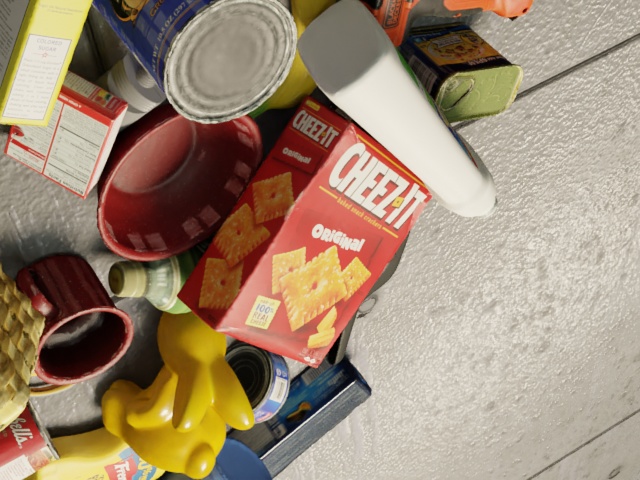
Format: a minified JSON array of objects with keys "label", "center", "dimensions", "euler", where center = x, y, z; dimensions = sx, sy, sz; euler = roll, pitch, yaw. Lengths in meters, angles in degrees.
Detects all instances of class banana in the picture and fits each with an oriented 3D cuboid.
[{"label":"banana","center":[-0.018,-0.181,0.896],"dimensions":[0.069,0.037,0.198],"euler":[-18,139,-31]}]

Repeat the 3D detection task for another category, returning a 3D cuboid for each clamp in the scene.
[{"label":"clamp","center":[0.032,0.056,1.198],"dimensions":[0.210,0.036,0.164],"euler":[-47,145,6]}]

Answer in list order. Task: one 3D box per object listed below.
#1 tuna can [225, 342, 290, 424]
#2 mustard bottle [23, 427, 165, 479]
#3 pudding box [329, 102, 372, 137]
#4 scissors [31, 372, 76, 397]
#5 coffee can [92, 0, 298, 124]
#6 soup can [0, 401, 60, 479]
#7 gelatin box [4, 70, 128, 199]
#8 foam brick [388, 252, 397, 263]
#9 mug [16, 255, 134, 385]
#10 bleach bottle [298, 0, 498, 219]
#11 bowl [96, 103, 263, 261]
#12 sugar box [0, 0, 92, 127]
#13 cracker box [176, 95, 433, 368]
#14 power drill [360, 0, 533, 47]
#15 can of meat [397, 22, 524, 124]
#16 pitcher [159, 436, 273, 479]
[{"label":"tuna can","center":[-0.077,0.156,1.169],"dimensions":[0.086,0.086,0.033],"euler":[-47,142,10]},{"label":"mustard bottle","center":[-0.225,0.239,1.152],"dimensions":[0.191,0.058,0.096],"euler":[-11,133,-35]},{"label":"pudding box","center":[0.038,-0.093,1.039],"dimensions":[0.090,0.039,0.113],"euler":[-47,143,13]},{"label":"scissors","center":[-0.304,0.115,0.984],"dimensions":[0.201,0.016,0.096],"euler":[8,122,-46]},{"label":"coffee can","center":[-0.094,-0.164,0.758],"dimensions":[0.102,0.140,0.103],"euler":[-24,142,-21]},{"label":"soup can","center":[-0.313,0.207,1.031],"dimensions":[0.102,0.069,0.068],"euler":[-28,143,-14]},{"label":"gelatin box","center":[-0.193,-0.084,0.807],"dimensions":[0.089,0.073,0.030],"euler":[-59,-177,42]},{"label":"foam brick","center":[0.034,-0.006,1.098],"dimensions":[0.053,0.078,0.051],"euler":[-34,143,-11]},{"label":"mug","center":[-0.228,0.062,0.936],"dimensions":[0.093,0.082,0.117],"euler":[-39,145,0]},{"label":"bleach bottle","center":[0.084,-0.095,0.925],"dimensions":[0.068,0.103,0.250],"euler":[-38,136,12]},{"label":"bowl","center":[-0.129,-0.060,0.906],"dimensions":[0.162,0.055,0.162],"euler":[-29,146,-23]},{"label":"sugar box","center":[-0.188,-0.173,0.707],"dimensions":[0.048,0.093,0.176],"euler":[2,128,-44]},{"label":"cracker box","center":[-0.006,0.001,0.974],"dimensions":[0.214,0.072,0.164],"euler":[-56,142,3]},{"label":"power drill","center":[0.111,-0.246,0.925],"dimensions":[0.187,0.057,0.185],"euler":[-16,142,-25]},{"label":"can of meat","center":[0.125,-0.159,1.005],"dimensions":[0.101,0.084,0.057],"euler":[-13,137,-32]},{"label":"pitcher","center":[-0.172,0.334,1.217],"dimensions":[0.243,0.145,0.149],"euler":[-45,-172,18]}]
